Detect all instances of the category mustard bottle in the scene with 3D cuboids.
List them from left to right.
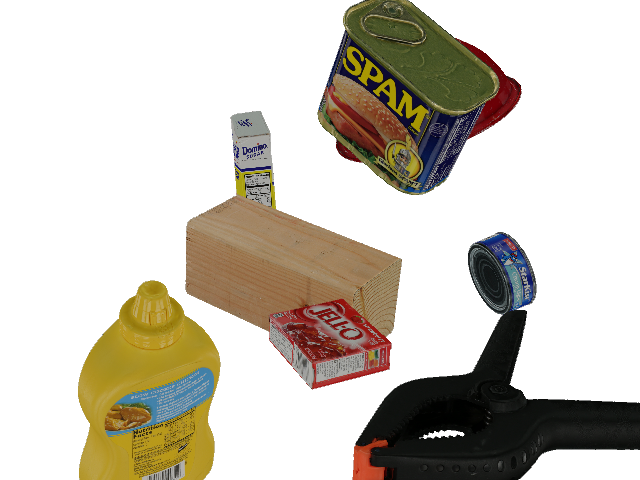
[{"bbox_3d":[-0.115,0.103,0.718,0.096,0.192,0.058,-17,46,-28],"label":"mustard bottle"}]

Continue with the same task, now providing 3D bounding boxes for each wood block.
[{"bbox_3d":[-0.031,0.037,1.091,0.206,0.091,0.090,22,34,28],"label":"wood block"}]

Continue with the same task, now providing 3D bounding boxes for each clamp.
[{"bbox_3d":[0.100,0.097,0.628,0.209,0.036,0.165,-11,25,-26],"label":"clamp"}]

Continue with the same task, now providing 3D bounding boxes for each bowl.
[{"bbox_3d":[0.081,-0.125,0.885,0.162,0.055,0.162,-18,24,8],"label":"bowl"}]

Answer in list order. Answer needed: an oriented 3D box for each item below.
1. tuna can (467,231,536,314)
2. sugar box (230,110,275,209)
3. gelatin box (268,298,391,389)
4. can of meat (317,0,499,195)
[{"bbox_3d":[0.196,0.036,1.160,0.033,0.086,0.086,-22,6,-17],"label":"tuna can"},{"bbox_3d":[-0.081,-0.061,1.311,0.048,0.176,0.093,-9,25,-7],"label":"sugar box"},{"bbox_3d":[0.006,0.084,0.894,0.073,0.030,0.089,-11,27,-24],"label":"gelatin box"},{"bbox_3d":[0.051,-0.089,0.673,0.057,0.102,0.084,-33,-22,-35],"label":"can of meat"}]
